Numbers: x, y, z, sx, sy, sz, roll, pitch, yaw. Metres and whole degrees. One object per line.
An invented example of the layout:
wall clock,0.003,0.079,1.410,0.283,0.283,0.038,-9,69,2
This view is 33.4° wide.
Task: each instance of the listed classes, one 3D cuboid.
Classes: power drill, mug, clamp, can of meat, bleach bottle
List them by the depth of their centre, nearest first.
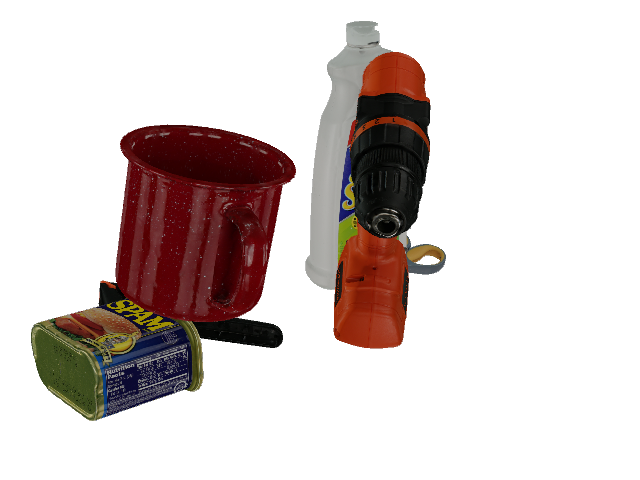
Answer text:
mug,-0.059,-0.004,0.565,0.093,0.081,0.117,-4,26,-33
power drill,0.044,-0.014,0.752,0.057,0.188,0.184,8,40,2
can of meat,-0.147,0.082,0.764,0.083,0.057,0.102,-15,23,-38
bleach bottle,0.034,-0.082,1.028,0.102,0.251,0.068,-9,23,-18
clamp,-0.167,0.090,1.119,0.210,0.036,0.164,18,20,28

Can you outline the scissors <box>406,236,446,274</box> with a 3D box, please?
scissors,0.071,0.023,1.257,0.201,0.016,0.096,-11,40,-46
